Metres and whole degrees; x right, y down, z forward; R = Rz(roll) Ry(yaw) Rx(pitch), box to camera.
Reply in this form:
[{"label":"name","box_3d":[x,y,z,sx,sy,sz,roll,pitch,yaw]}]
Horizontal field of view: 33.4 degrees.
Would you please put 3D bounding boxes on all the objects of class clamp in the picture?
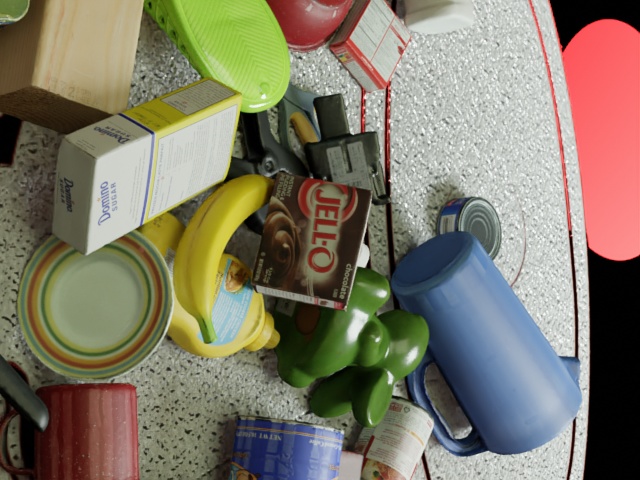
[{"label":"clamp","box_3d":[-0.268,0.079,0.804,0.120,0.039,0.171,1,80,-31]},{"label":"clamp","box_3d":[-0.060,-0.080,1.040,0.209,0.036,0.164,47,55,-29]}]

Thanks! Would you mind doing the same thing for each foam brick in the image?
[{"label":"foam brick","box_3d":[0.004,0.246,1.057,0.051,0.053,0.078,20,71,-41]}]

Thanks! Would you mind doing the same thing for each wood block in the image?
[{"label":"wood block","box_3d":[-0.204,-0.202,0.877,0.090,0.091,0.206,18,73,-42]}]

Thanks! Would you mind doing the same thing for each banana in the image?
[{"label":"banana","box_3d":[-0.087,-0.003,0.937,0.069,0.037,0.197,63,35,-38]}]

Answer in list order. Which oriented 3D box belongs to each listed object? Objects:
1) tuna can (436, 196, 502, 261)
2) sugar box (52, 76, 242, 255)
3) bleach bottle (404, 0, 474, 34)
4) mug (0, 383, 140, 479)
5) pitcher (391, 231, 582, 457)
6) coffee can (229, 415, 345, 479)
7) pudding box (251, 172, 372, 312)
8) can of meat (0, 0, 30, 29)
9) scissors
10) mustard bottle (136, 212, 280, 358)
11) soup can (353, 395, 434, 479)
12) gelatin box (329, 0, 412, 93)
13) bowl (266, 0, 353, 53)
[{"label":"tuna can","box_3d":[0.178,-0.009,1.262,0.085,0.034,0.086,6,82,-43]},{"label":"sugar box","box_3d":[-0.139,-0.065,0.871,0.175,0.048,0.093,-30,144,-47]},{"label":"bleach bottle","box_3d":[0.118,-0.367,1.215,0.102,0.068,0.251,-11,92,-65]},{"label":"mug","box_3d":[-0.199,0.158,0.856,0.117,0.093,0.081,-2,80,-7]},{"label":"pitcher","box_3d":[0.173,0.119,1.192,0.242,0.145,0.149,56,40,-20]},{"label":"coffee can","box_3d":[-0.036,0.239,0.983,0.102,0.103,0.140,20,72,-41]},{"label":"pudding box","box_3d":[-0.007,0.001,0.972,0.039,0.090,0.113,80,22,-75]},{"label":"can of meat","box_3d":[-0.270,-0.207,0.819,0.057,0.084,0.102,-13,95,-44]},{"label":"scissors","box_3d":[-0.028,-0.164,1.092,0.096,0.016,0.202,-31,108,-40]},{"label":"mustard bottle","box_3d":[-0.107,0.053,0.966,0.191,0.058,0.096,35,65,-36]},{"label":"soup can","box_3d":[0.071,0.222,1.113,0.068,0.069,0.102,47,56,-30]},{"label":"gelatin box","box_3d":[0.057,-0.218,1.171,0.073,0.030,0.089,46,55,-30]},{"label":"bowl","box_3d":[-0.014,-0.277,1.093,0.161,0.055,0.162,5,83,-43]}]
